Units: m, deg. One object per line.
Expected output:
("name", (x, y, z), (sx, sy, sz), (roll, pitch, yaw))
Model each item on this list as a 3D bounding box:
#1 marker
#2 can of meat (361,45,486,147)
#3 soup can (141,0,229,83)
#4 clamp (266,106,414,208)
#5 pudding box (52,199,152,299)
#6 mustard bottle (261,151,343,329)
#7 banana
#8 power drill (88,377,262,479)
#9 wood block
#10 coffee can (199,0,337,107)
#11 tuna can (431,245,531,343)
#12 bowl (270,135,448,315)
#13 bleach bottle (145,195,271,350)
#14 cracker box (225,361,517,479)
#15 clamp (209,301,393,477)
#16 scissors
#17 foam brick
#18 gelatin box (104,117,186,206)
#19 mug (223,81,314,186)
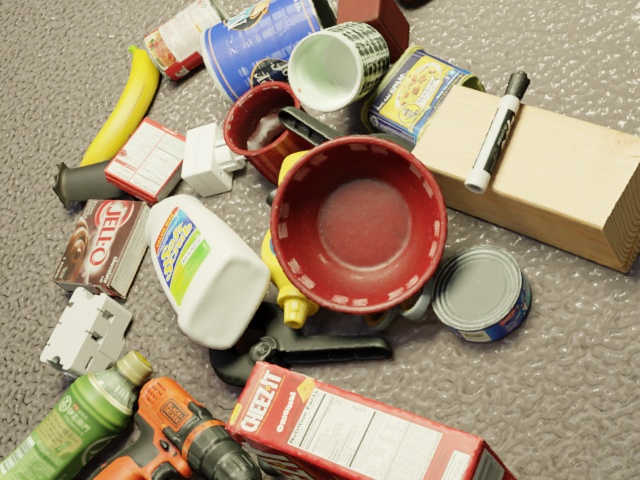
("marker", (0.158, -0.097, 0.939), (0.020, 0.020, 0.121), (13, 70, 36))
("can of meat", (0.107, -0.139, 1.093), (0.084, 0.057, 0.102), (34, 82, 39))
("soup can", (-0.159, -0.250, 1.316), (0.102, 0.068, 0.068), (-33, 50, 9))
("clamp", (0.030, -0.082, 1.054), (0.171, 0.039, 0.120), (0, 64, -8))
("pudding box", (-0.245, 0.009, 1.224), (0.090, 0.039, 0.113), (3, 64, 34))
("mustard bottle", (-0.007, 0.001, 1.058), (0.096, 0.058, 0.191), (5, 58, 12))
("banana", (-0.243, -0.166, 1.339), (0.070, 0.037, 0.197), (-11, 53, 49))
("power drill", (-0.161, 0.237, 1.009), (0.187, 0.057, 0.185), (-44, 43, -12))
("wood block", (0.197, -0.059, 0.966), (0.206, 0.090, 0.090), (24, 76, 38))
("coffee can", (-0.051, -0.221, 1.209), (0.140, 0.102, 0.103), (-23, 52, 17))
("tuna can", (0.146, 0.049, 0.965), (0.086, 0.033, 0.086), (-16, 55, 23))
("bowl", (0.038, -0.014, 0.981), (0.162, 0.055, 0.162), (1, 93, 9))
("bleach bottle", (-0.136, 0.018, 1.111), (0.102, 0.068, 0.251), (-59, 30, 4))
("cracker box", (0.052, 0.185, 0.852), (0.214, 0.164, 0.072), (14, 67, 36))
("clamp", (-0.052, 0.124, 1.033), (0.210, 0.036, 0.164), (25, 68, 41))
("scissors", (0.073, 0.011, 1.042), (0.096, 0.016, 0.201), (-44, 29, 29))
("foam brick", (0.058, -0.233, 1.167), (0.053, 0.078, 0.051), (-9, 59, 27))
("gelatin box", (-0.195, -0.089, 1.240), (0.073, 0.030, 0.089), (27, 68, 15))
("mug", (-0.046, -0.119, 1.156), (0.093, 0.081, 0.117), (-23, 52, 18))
